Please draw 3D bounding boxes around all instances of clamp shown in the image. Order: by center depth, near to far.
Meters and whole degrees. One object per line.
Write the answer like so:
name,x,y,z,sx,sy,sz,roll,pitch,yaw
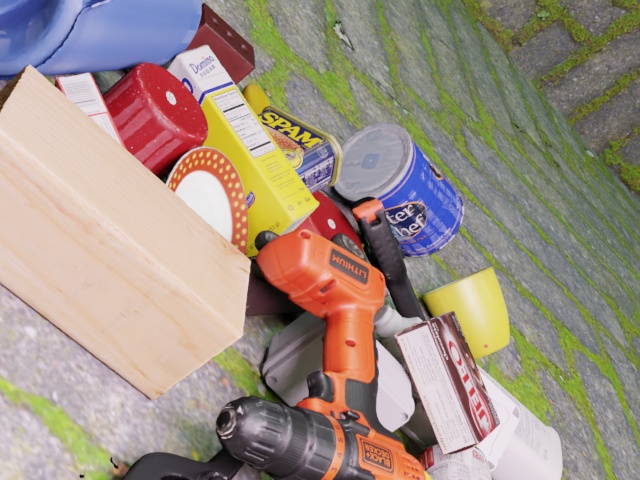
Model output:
clamp,-0.070,0.161,0.675,0.171,0.039,0.120,21,17,-41
clamp,0.071,0.023,1.108,0.210,0.036,0.164,65,-1,-67

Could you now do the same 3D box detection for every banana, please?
banana,-0.079,-0.122,1.107,0.069,0.037,0.197,54,21,-5

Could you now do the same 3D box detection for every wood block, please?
wood block,-0.151,-0.002,0.704,0.206,0.090,0.091,43,23,-24

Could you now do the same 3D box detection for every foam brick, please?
foam brick,-0.115,-0.205,1.144,0.078,0.051,0.053,39,25,-31

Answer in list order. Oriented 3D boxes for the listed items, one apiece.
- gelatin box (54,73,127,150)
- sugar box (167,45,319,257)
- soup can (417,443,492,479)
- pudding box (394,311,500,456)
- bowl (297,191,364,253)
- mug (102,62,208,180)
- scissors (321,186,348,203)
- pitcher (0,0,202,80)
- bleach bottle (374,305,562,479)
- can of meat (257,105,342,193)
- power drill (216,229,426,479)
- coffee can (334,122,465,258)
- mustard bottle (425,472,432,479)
gelatin box,-0.172,-0.064,0.779,0.030,0.073,0.089,-14,65,-32
sugar box,-0.084,-0.073,0.939,0.176,0.093,0.048,53,45,5
soup can,0.117,0.230,0.919,0.068,0.069,0.102,43,23,-22
pudding box,0.111,0.122,0.921,0.113,0.039,0.090,66,19,7
bowl,-0.007,0.001,1.041,0.162,0.055,0.162,43,23,-23
mug,-0.138,-0.086,0.871,0.117,0.082,0.093,18,40,-55
scissors,-0.015,-0.083,1.205,0.201,0.016,0.096,9,50,-62
pitcher,-0.194,-0.190,0.823,0.149,0.145,0.242,48,17,6
bleach bottle,0.146,0.158,1.100,0.250,0.068,0.102,45,23,-13
can of meat,-0.045,-0.074,1.001,0.102,0.057,0.083,31,43,27
power drill,-0.003,0.088,0.741,0.184,0.057,0.187,32,42,-41
coffee can,0.092,-0.056,1.242,0.140,0.103,0.103,42,22,-45
mustard bottle,0.042,0.227,0.781,0.191,0.058,0.096,1,66,-64
